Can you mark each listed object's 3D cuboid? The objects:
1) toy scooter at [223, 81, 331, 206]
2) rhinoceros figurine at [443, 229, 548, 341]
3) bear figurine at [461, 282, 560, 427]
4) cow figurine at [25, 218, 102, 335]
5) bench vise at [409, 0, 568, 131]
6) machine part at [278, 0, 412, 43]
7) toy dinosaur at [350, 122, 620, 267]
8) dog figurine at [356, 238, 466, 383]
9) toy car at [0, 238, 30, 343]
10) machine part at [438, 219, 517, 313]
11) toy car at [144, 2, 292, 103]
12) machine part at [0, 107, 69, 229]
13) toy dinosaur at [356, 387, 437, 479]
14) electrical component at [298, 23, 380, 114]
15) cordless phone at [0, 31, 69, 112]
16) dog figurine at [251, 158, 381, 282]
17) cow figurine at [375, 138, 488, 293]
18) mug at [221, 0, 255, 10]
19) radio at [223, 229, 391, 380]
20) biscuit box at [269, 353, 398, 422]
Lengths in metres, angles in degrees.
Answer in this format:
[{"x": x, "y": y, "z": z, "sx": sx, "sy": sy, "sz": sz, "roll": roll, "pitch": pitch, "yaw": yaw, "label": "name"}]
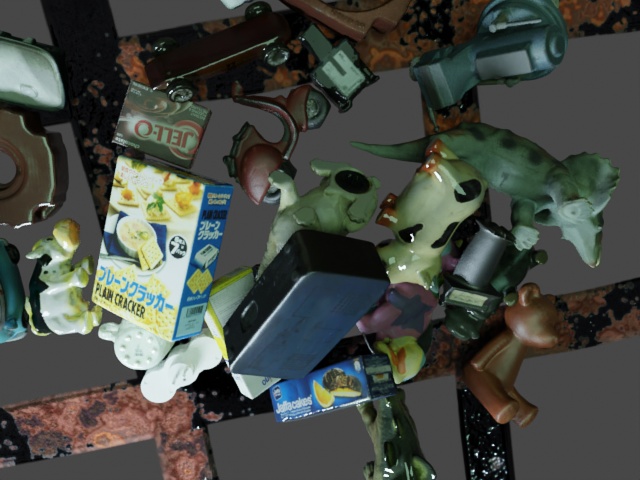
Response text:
[{"x": -0.080, "y": -0.146, "z": 0.751, "sx": 0.135, "sy": 0.075, "sz": 0.183, "roll": 26, "pitch": 95, "yaw": -10, "label": "toy scooter"}, {"x": 0.261, "y": 0.068, "z": 0.819, "sx": 0.073, "sy": 0.112, "sz": 0.190, "roll": 40, "pitch": 82, "yaw": 8, "label": "rhinoceros figurine"}, {"x": 0.318, "y": 0.174, "z": 0.837, "sx": 0.196, "sy": 0.132, "sz": 0.120, "roll": -50, "pitch": 136, "yaw": 9, "label": "bear figurine"}, {"x": -0.374, "y": 0.053, "z": 0.763, "sx": 0.098, "sy": 0.068, "sz": 0.167, "roll": -5, "pitch": 102, "yaw": -3, "label": "cow figurine"}, {"x": 0.242, "y": -0.266, "z": 0.729, "sx": 0.240, "sy": 0.224, "sz": 0.128, "roll": -46, "pitch": 110, "yaw": -27, "label": "bench vise"}, {"x": 0.041, "y": -0.384, "z": 0.710, "sx": 0.201, "sy": 0.087, "sz": 0.201, "roll": 25, "pitch": 98, "yaw": -12, "label": "machine part"}, {"x": 0.257, "y": -0.102, "z": 0.770, "sx": 0.405, "sy": 0.192, "sz": 0.131, "roll": 29, "pitch": 130, "yaw": 4, "label": "toy dinosaur"}, {"x": 0.152, "y": 0.085, "z": 0.808, "sx": 0.219, "sy": 0.108, "sz": 0.191, "roll": -34, "pitch": 102, "yaw": -1, "label": "dog figurine"}, {"x": -0.471, "y": 0.079, "z": 0.741, "sx": 0.109, "sy": 0.103, "sz": 0.161, "roll": 0, "pitch": 103, "yaw": -7, "label": "toy car"}, {"x": 0.216, "y": 0.039, "z": 0.727, "sx": 0.084, "sy": 0.039, "sz": 0.138, "roll": 12, "pitch": 120, "yaw": -2, "label": "machine part"}, {"x": -0.135, "y": -0.250, "z": 0.725, "sx": 0.202, "sy": 0.053, "sz": 0.089, "roll": -24, "pitch": 75, "yaw": -1, "label": "toy car"}, {"x": -0.436, "y": -0.098, "z": 0.732, "sx": 0.179, "sy": 0.056, "sz": 0.179, "roll": -1, "pitch": 103, "yaw": -7, "label": "machine part"}, {"x": 0.129, "y": 0.397, "z": 0.822, "sx": 0.105, "sy": 0.198, "sz": 0.470, "roll": -16, "pitch": 101, "yaw": 0, "label": "toy dinosaur"}, {"x": 0.018, "y": -0.243, "z": 0.754, "sx": 0.119, "sy": 0.048, "sz": 0.075, "roll": 42, "pitch": 94, "yaw": -12, "label": "electrical component"}, {"x": -0.397, "y": -0.217, "z": 0.646, "sx": 0.147, "sy": 0.184, "sz": 0.088, "roll": 12, "pitch": 96, "yaw": -8, "label": "cordless phone"}, {"x": -0.005, "y": -0.005, "z": 0.757, "sx": 0.172, "sy": 0.121, "sz": 0.190, "roll": -6, "pitch": 139, "yaw": -19, "label": "dog figurine"}, {"x": 0.139, "y": -0.017, "z": 0.698, "sx": 0.127, "sy": 0.085, "sz": 0.195, "roll": 35, "pitch": 120, "yaw": -3, "label": "cow figurine"}, {"x": -0.130, "y": -0.356, "z": 0.700, "sx": 0.109, "sy": 0.081, "sz": 0.107, "roll": -30, "pitch": 111, "yaw": -7, "label": "mug"}, {"x": -0.026, "y": 0.092, "z": 0.704, "sx": 0.131, "sy": 0.073, "sz": 0.229, "roll": 13, "pitch": 128, "yaw": -33, "label": "radio"}, {"x": 0.013, "y": 0.217, "z": 0.780, "sx": 0.063, "sy": 0.203, "sz": 0.059, "roll": 7, "pitch": 62, "yaw": -45, "label": "biscuit box"}]
